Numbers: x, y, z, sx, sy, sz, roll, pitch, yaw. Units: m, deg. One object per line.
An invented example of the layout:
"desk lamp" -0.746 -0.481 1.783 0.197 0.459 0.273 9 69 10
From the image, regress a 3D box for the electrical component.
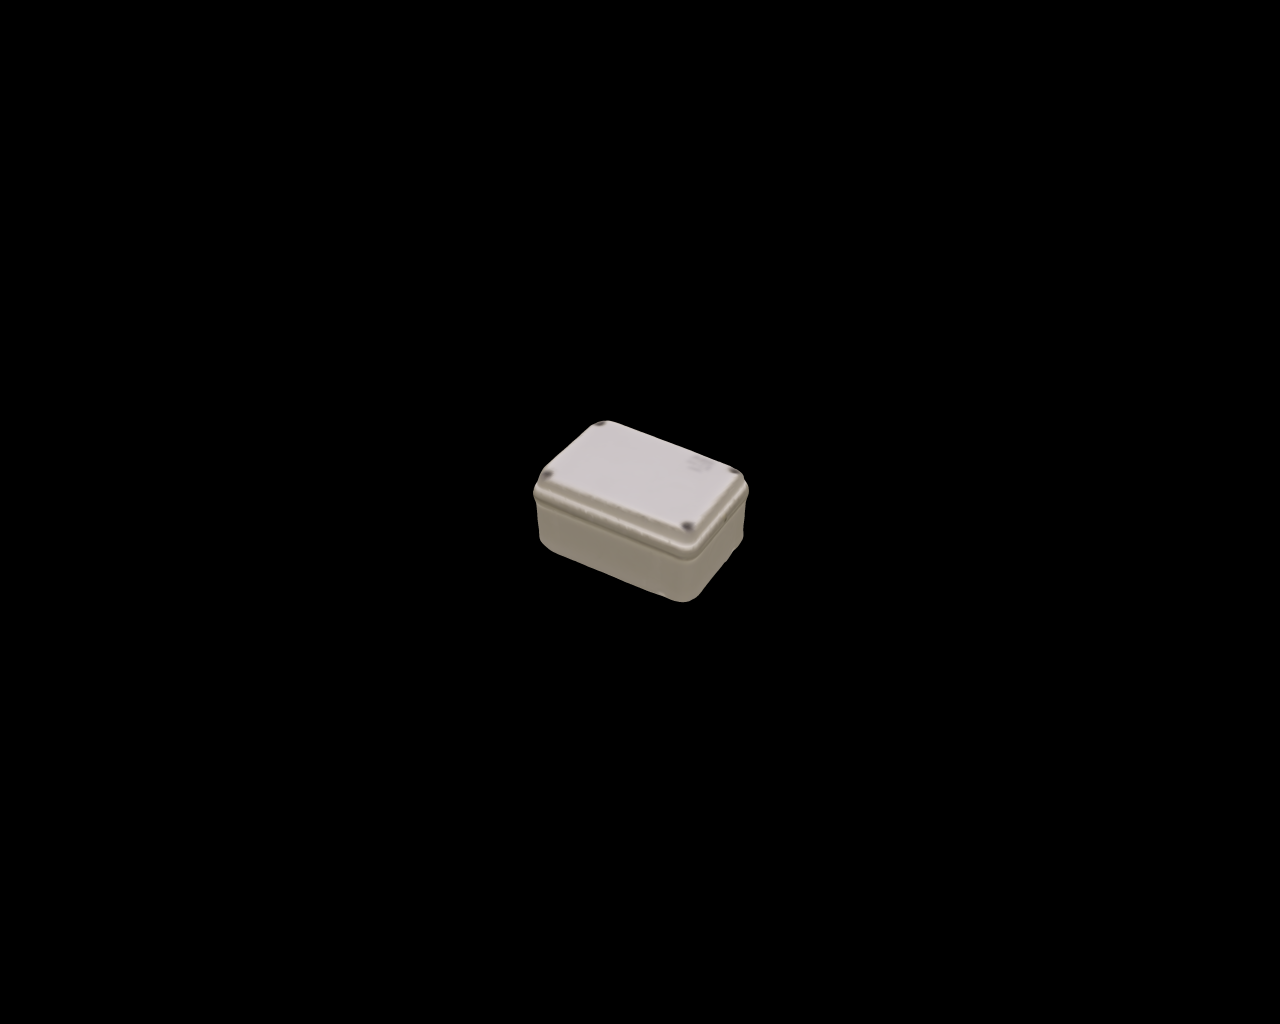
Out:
"electrical component" 0.001 -0.003 0.650 0.113 0.057 0.078 22 45 23
